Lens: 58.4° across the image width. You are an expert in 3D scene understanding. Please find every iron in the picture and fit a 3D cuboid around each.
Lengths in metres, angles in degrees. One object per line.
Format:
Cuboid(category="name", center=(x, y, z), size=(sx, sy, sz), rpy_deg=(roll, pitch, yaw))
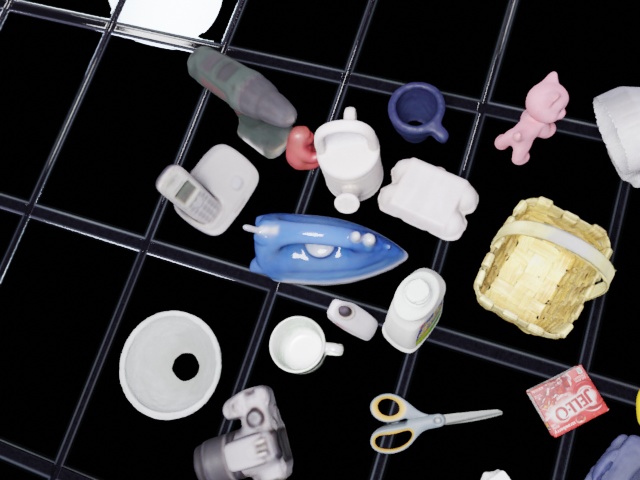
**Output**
Cuboid(category="iron", center=(0.008, 0.003, 0.900), size=(0.258, 0.141, 0.119), rpy_deg=(2, 76, 9))

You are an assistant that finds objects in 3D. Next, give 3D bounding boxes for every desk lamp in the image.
Cuboid(category="desk lamp", center=(0.492, -0.162, 0.831), size=(0.203, 0.214, 0.118), rpy_deg=(-18, 73, 4))

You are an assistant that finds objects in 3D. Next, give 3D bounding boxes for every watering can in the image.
Cuboid(category="watering can", center=(0.048, -0.129, 0.901), size=(0.101, 0.194, 0.173), rpy_deg=(-22, 73, 3))

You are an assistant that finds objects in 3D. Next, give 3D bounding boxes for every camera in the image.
Cuboid(category="camera", center=(-0.124, 0.305, 0.862), size=(0.136, 0.101, 0.143), rpy_deg=(-19, 73, 4))

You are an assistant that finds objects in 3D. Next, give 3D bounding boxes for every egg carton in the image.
Cuboid(category="egg carton", center=(0.176, -0.067, 0.930), size=(0.150, 0.069, 0.107), rpy_deg=(25, 81, 14))

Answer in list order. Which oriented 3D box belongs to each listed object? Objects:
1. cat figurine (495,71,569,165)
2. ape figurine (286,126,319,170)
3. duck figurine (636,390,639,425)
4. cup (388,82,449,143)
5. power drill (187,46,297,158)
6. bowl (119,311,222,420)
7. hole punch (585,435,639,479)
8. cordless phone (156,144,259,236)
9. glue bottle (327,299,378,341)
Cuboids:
Cuboid(category="cat figurine", center=(0.345, -0.198, 0.913), size=(0.067, 0.118, 0.128), rpy_deg=(41, 85, 16))
Cuboid(category="ape figurine", center=(-0.028, -0.163, 0.975), size=(0.076, 0.092, 0.077), rpy_deg=(-29, 73, 1))
Cuboid(category="duck figurine", center=(0.495, 0.227, 0.796), size=(0.077, 0.086, 0.105), rpy_deg=(30, 82, 15))
Cuboid(category="cup", center=(0.169, -0.193, 0.951), size=(0.092, 0.095, 0.117), rpy_deg=(-40, 73, -3))
Cuboid(category="power drill", center=(-0.109, -0.218, 0.940), size=(0.229, 0.208, 0.076), rpy_deg=(37, 84, 16))
Cuboid(category="bowl", center=(-0.228, 0.201, 0.919), size=(0.167, 0.075, 0.167), rpy_deg=(-2, 75, 8))
Cuboid(category="hole punch", center=(0.430, 0.332, 0.776), size=(0.101, 0.091, 0.109), rpy_deg=(39, 84, 16))
Cuboid(category="cordless phone", center=(-0.185, -0.098, 0.933), size=(0.094, 0.185, 0.148), rpy_deg=(30, 82, 15))
Cuboid(category="glue bottle", center=(0.043, 0.114, 0.849), size=(0.078, 0.173, 0.037), rpy_deg=(24, 80, 14))
